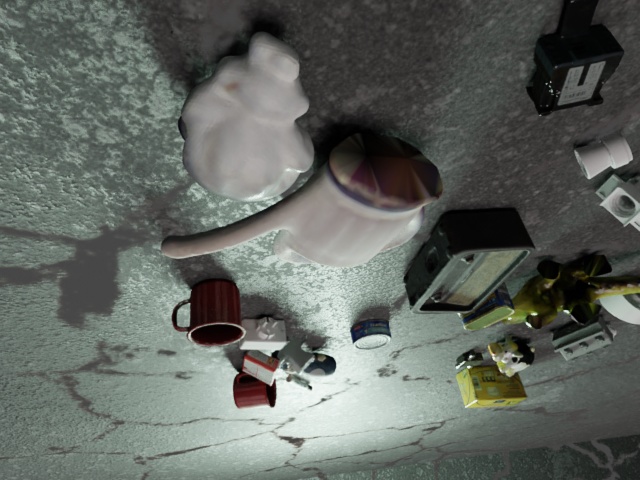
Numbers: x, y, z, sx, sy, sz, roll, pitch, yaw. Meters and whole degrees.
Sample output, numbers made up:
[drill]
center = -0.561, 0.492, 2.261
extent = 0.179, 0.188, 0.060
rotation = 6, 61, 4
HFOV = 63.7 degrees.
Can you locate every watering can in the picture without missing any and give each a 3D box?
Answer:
[watering can]
center = 0.002, -0.032, 0.628
extent = 0.348, 0.106, 0.220
rotation = 0, 147, -31

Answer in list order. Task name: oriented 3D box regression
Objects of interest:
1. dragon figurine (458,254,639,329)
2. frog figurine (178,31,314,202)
[dragon figurine]
center = 0.470, 0.118, 1.030
extent = 0.410, 0.124, 0.239
rotation = -5, 164, -4
[frog figurine]
center = -0.061, -0.111, 0.499
extent = 0.136, 0.125, 0.157
rotation = 32, 143, -21
